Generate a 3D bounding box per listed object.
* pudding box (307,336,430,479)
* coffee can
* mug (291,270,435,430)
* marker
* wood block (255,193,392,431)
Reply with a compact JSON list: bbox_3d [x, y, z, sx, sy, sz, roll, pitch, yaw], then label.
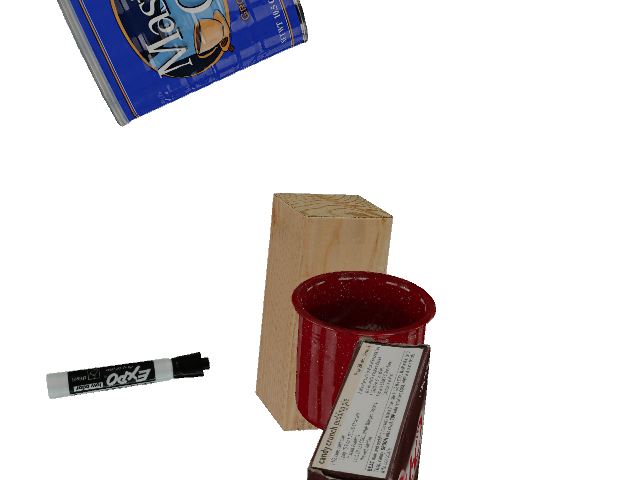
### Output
[{"bbox_3d":[0.021,0.108,0.472,0.039,0.090,0.113,8,25,9],"label":"pudding box"},{"bbox_3d":[-0.093,-0.152,0.716,0.140,0.103,0.103,-25,2,-5],"label":"coffee can"},{"bbox_3d":[0.029,0.071,0.710,0.093,0.081,0.117,9,23,13],"label":"mug"},{"bbox_3d":[-0.144,0.101,0.804,0.121,0.020,0.020,-7,1,-11],"label":"marker"},{"bbox_3d":[0.001,0.066,1.012,0.090,0.206,0.091,0,16,-21],"label":"wood block"}]
